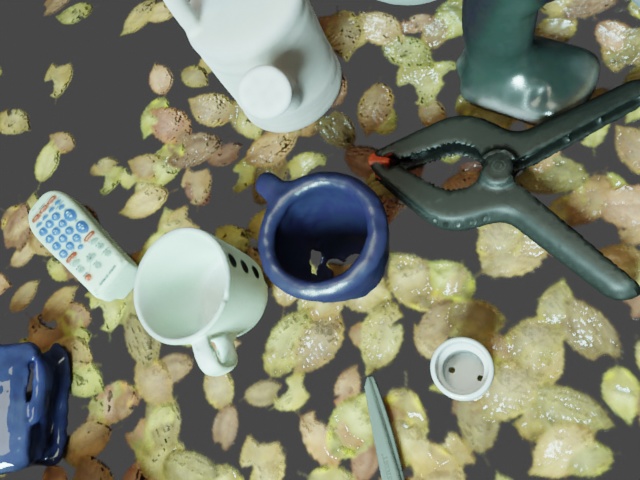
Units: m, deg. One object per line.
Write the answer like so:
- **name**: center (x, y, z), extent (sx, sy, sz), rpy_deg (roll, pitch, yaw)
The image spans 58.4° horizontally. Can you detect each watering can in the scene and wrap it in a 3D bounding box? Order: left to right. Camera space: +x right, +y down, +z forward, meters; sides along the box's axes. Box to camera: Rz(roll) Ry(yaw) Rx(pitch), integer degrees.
- **watering can**: center (-0.052, -0.171, 0.453), extent (0.101, 0.194, 0.172), rpy_deg (-41, 63, 1)

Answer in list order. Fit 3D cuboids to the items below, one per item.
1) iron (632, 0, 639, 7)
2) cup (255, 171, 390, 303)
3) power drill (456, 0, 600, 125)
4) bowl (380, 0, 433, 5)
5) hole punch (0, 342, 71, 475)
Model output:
- **iron**: center (0.261, -0.272, 0.413), extent (0.118, 0.142, 0.257), rpy_deg (-35, 63, 4)
- **cup**: center (0.004, 0.002, 0.426), extent (0.092, 0.095, 0.117), rpy_deg (-47, 63, -2)
- **power drill**: center (0.142, -0.164, 0.376), extent (0.228, 0.209, 0.076), rpy_deg (25, 80, 25)
- **bowl**: center (0.088, -0.270, 0.509), extent (0.167, 0.075, 0.167), rpy_deg (-6, 69, 17)
- **hole punch**: center (-0.272, 0.138, 0.471), extent (0.101, 0.091, 0.108), rpy_deg (-14, 67, 14)
